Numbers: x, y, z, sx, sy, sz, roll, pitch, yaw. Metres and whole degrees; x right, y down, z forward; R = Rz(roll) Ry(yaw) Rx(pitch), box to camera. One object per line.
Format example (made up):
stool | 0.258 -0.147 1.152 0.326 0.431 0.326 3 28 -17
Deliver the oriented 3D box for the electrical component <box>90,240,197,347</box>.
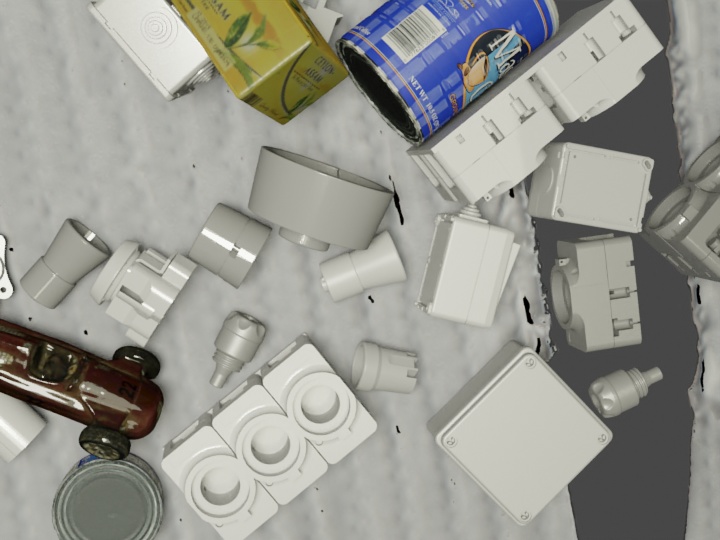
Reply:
electrical component | -0.171 0.013 0.834 0.057 0.058 0.078 33 112 -6

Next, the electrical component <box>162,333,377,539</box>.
electrical component | -0.073 0.134 0.859 0.150 0.062 0.089 -39 99 -3

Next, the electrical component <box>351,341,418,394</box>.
electrical component | 0.020 0.081 0.879 0.046 0.040 0.040 10 94 -14

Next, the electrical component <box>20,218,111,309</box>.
electrical component | -0.232 -0.002 0.836 0.044 0.044 0.065 42 93 -9

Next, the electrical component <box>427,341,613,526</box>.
electrical component | 0.131 0.134 0.889 0.109 0.056 0.108 -45 99 -2

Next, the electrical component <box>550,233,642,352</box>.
electrical component | 0.193 0.018 0.890 0.056 0.050 0.089 -8 96 -7

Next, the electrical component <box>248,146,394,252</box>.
electrical component | -0.034 -0.049 0.827 0.108 0.108 0.060 18 99 -9

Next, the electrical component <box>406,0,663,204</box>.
electrical component | 0.135 -0.128 0.840 0.186 0.105 0.060 -39 99 -3

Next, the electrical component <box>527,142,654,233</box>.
electrical component | 0.192 -0.067 0.880 0.096 0.061 0.061 8 94 -16

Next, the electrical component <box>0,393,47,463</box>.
electrical component | -0.289 0.107 0.836 0.043 0.043 0.081 -45 99 -2

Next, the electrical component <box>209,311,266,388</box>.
electrical component | -0.102 0.066 0.862 0.035 0.035 0.061 27 93 -9

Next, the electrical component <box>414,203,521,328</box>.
electrical component | 0.089 -0.006 0.868 0.061 0.062 0.096 13 94 -9

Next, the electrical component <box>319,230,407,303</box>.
electrical component | 0.000 0.000 0.867 0.065 0.044 0.044 -22 98 0

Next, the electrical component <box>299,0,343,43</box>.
electrical component | -0.052 -0.186 0.842 0.064 0.042 0.081 20 92 -8

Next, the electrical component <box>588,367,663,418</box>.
electrical component | 0.227 0.099 0.911 0.061 0.035 0.035 -23 98 -8

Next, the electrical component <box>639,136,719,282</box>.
electrical component | 0.307 -0.069 0.877 0.062 0.089 0.150 40 89 -9

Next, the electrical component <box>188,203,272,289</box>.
electrical component | -0.103 -0.020 0.845 0.047 0.055 0.055 30 91 -6

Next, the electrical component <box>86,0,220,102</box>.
electrical component | -0.146 -0.178 0.802 0.048 0.099 0.099 -39 99 10
